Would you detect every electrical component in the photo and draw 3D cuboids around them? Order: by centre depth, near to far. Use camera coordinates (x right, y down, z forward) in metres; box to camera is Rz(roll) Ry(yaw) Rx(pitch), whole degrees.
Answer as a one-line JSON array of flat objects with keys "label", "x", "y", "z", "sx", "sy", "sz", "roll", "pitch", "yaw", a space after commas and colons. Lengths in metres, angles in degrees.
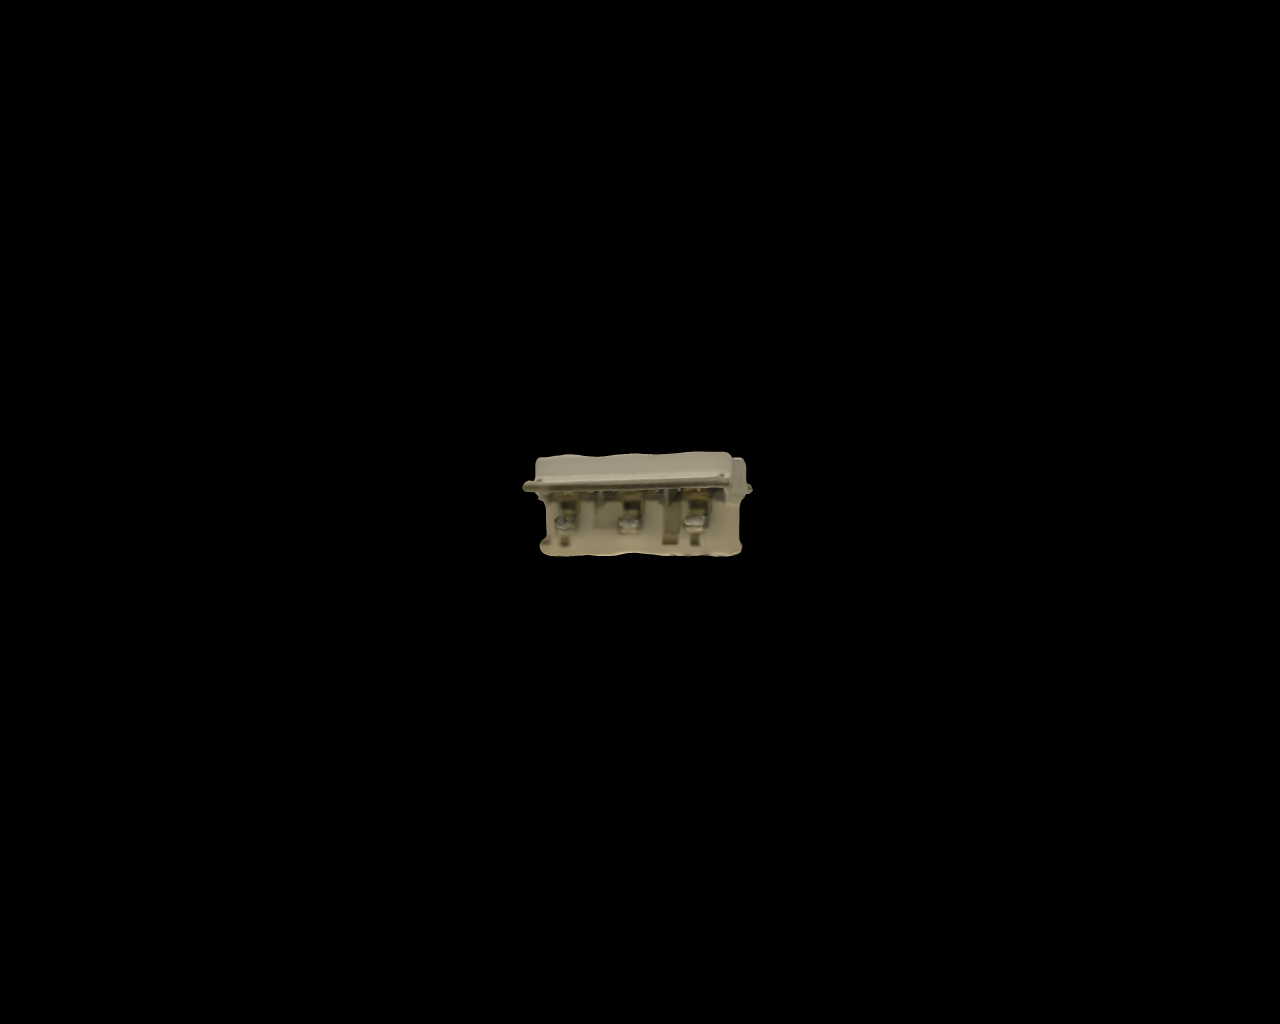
[{"label": "electrical component", "x": 0.001, "y": -0.003, "z": 0.650, "sx": 0.121, "sy": 0.063, "sz": 0.079, "roll": 0, "pitch": 0, "yaw": 17}]
